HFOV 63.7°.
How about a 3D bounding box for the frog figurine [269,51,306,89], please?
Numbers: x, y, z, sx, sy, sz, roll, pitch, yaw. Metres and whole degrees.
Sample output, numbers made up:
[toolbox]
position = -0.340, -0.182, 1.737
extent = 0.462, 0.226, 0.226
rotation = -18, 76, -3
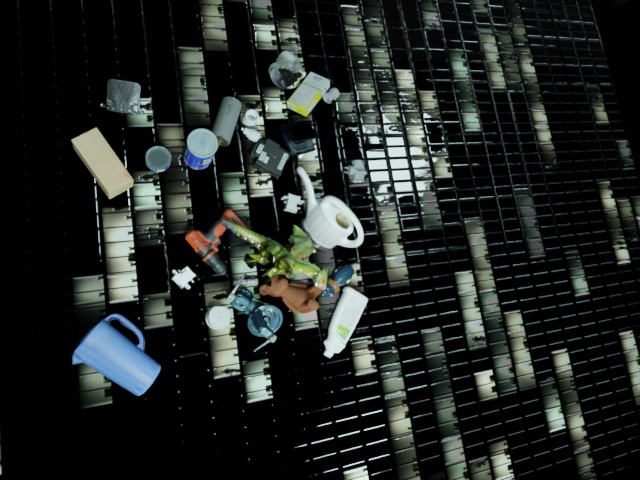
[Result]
[frog figurine]
position = -0.134, -0.666, 2.008
extent = 0.138, 0.119, 0.163
rotation = -10, 46, -13

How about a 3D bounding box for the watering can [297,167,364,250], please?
[watering can]
position = 0.006, -0.093, 1.847
extent = 0.347, 0.220, 0.106
rotation = 46, 46, -1

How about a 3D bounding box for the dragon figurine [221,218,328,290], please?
[dragon figurine]
position = -0.130, 0.026, 1.785
extent = 0.413, 0.120, 0.246
rotation = 47, 42, 11
